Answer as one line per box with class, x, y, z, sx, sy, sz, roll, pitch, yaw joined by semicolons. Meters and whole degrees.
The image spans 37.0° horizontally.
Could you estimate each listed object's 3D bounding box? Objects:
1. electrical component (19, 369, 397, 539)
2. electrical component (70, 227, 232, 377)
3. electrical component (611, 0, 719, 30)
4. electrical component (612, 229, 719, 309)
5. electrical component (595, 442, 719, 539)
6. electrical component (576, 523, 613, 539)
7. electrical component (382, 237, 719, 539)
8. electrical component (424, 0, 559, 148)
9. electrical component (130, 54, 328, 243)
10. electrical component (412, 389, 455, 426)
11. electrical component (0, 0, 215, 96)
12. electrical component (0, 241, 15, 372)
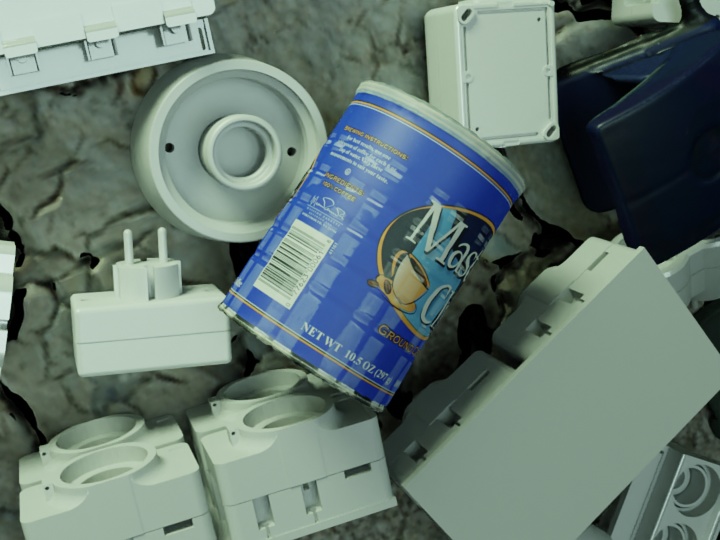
electrical component;-0.088;0.112;0.595;0.186;0.105;0.060;-15;103;-15
electrical component;-0.118;0.014;0.600;0.083;0.047;0.075;-4;100;-17
electrical component;0.207;-0.176;0.668;0.089;0.056;0.050;-2;100;-17
electrical component;0.226;-0.005;0.706;0.138;0.052;0.073;-28;131;-12
electrical component;0.193;0.175;0.717;0.079;0.063;0.121;19;93;-20
electrical component;0.101;0.192;0.670;0.060;0.108;0.108;36;87;-13
electrical component;0.111;0.082;0.626;0.186;0.060;0.105;-44;113;-8
electrical component;0.075;-0.121;0.632;0.062;0.061;0.096;-7;101;-16
electrical component;-0.069;-0.066;0.595;0.108;0.060;0.108;-3;100;-17
electrical component;0.055;0.106;0.673;0.048;0.048;0.062;-1;106;-18
electrical component;-0.141;-0.141;0.559;0.121;0.063;0.078;-15;103;-15
electrical component;-0.216;0.021;0.565;0.057;0.058;0.078;7;97;-21
